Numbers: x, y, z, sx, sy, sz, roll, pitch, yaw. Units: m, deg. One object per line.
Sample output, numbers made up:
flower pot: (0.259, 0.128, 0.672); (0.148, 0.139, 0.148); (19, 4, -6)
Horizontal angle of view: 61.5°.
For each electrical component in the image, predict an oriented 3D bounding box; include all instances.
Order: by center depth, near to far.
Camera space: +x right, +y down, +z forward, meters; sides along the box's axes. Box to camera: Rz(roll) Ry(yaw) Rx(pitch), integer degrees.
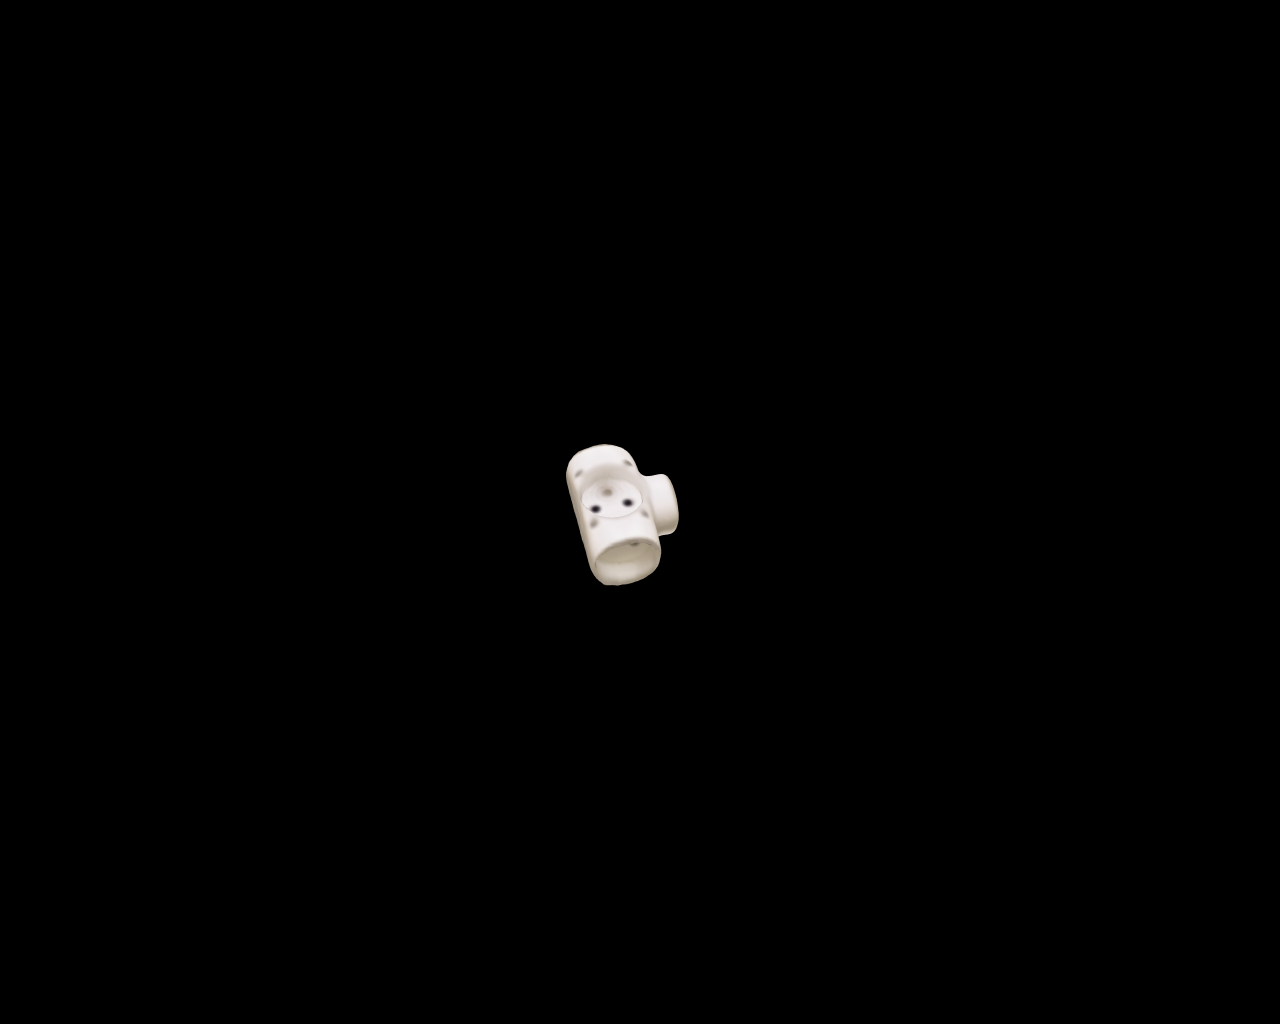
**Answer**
electrical component: (0.001, -0.003, 0.650); (0.079, 0.077, 0.044); (-11, -39, -9)
